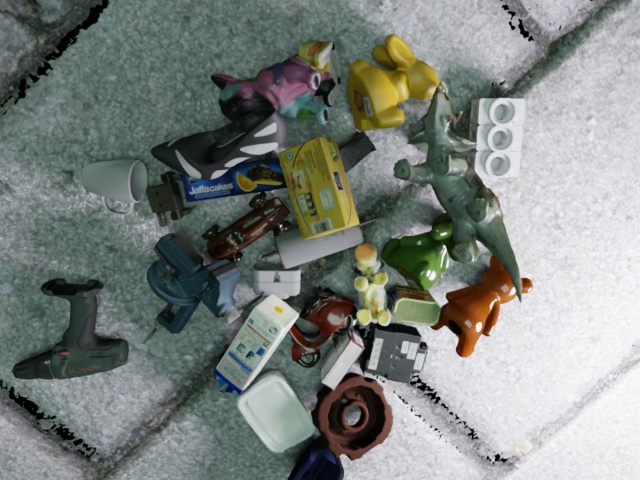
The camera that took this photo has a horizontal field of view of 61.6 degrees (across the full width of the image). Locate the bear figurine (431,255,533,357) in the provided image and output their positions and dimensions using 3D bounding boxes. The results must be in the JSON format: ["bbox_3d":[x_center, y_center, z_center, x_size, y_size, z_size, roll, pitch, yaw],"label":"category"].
[{"bbox_3d":[0.337,0.131,1.124,0.196,0.131,0.120,-37,67,-24],"label":"bear figurine"}]

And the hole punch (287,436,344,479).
[{"bbox_3d":[-0.018,0.494,1.164,0.092,0.116,0.142,27,101,-16],"label":"hole punch"}]

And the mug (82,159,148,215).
[{"bbox_3d":[-0.396,-0.105,1.032,0.107,0.081,0.109,8,107,7],"label":"mug"}]

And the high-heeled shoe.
[{"bbox_3d":[-0.181,-0.179,0.941,0.249,0.145,0.086,1,61,-5],"label":"high-heeled shoe"}]

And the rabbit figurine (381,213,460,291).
[{"bbox_3d":[0.224,0.004,1.069,0.121,0.159,0.170,42,82,-1],"label":"rabbit figurine"}]

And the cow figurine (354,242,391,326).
[{"bbox_3d":[0.106,0.090,1.104,0.068,0.098,0.167,-5,86,6],"label":"cow figurine"}]

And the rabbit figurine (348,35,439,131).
[{"bbox_3d":[0.141,-0.296,1.019,0.173,0.122,0.162,-18,94,-14],"label":"rabbit figurine"}]

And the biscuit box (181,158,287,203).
[{"bbox_3d":[-0.161,-0.116,1.036,0.203,0.059,0.062,-10,97,-8],"label":"biscuit box"}]

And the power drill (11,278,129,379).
[{"bbox_3d":[-0.512,0.185,1.084,0.232,0.086,0.207,0,99,-5],"label":"power drill"}]

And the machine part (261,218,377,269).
[{"bbox_3d":[-0.002,-0.003,1.075,0.243,0.079,0.079,-18,103,1],"label":"machine part"}]

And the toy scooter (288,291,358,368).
[{"bbox_3d":[-0.017,0.170,1.117,0.135,0.075,0.184,41,102,-10],"label":"toy scooter"}]

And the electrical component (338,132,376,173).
[{"bbox_3d":[0.046,-0.160,1.046,0.119,0.075,0.047,-39,102,1],"label":"electrical component"}]

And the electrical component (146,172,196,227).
[{"bbox_3d":[-0.294,-0.083,1.058,0.078,0.045,0.102,-13,102,24],"label":"electrical component"}]

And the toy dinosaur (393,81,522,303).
[{"bbox_3d":[0.269,-0.082,0.990,0.131,0.192,0.404,-32,85,39],"label":"toy dinosaur"}]

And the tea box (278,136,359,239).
[{"bbox_3d":[-0.002,-0.095,0.992,0.098,0.068,0.169,-16,87,27],"label":"tea box"}]

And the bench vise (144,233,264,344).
[{"bbox_3d":[-0.257,0.111,1.056,0.224,0.129,0.240,38,121,2],"label":"bench vise"}]

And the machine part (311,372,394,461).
[{"bbox_3d":[0.068,0.372,1.148,0.179,0.056,0.179,1,87,-23],"label":"machine part"}]

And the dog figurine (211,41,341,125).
[{"bbox_3d":[-0.086,-0.287,0.995,0.219,0.191,0.108,4,142,19],"label":"dog figurine"}]

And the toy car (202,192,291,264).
[{"bbox_3d":[-0.145,-0.017,1.045,0.202,0.053,0.089,-29,105,30],"label":"toy car"}]

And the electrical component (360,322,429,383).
[{"bbox_3d":[0.162,0.240,1.151,0.134,0.058,0.114,12,103,-7],"label":"electrical component"}]
